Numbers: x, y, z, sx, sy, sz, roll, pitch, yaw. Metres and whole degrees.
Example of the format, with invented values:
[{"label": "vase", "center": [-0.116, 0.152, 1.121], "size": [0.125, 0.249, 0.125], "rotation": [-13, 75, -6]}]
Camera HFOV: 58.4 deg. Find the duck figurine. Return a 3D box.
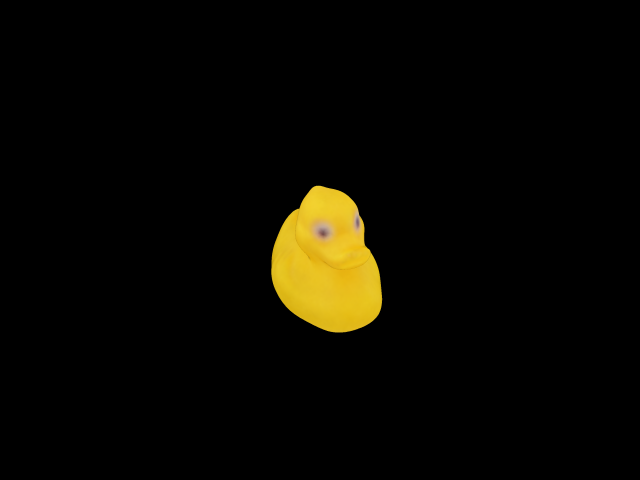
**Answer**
[{"label": "duck figurine", "center": [0.004, 0.001, 0.400], "size": [0.078, 0.086, 0.104], "rotation": [-17, 41, -20]}]
